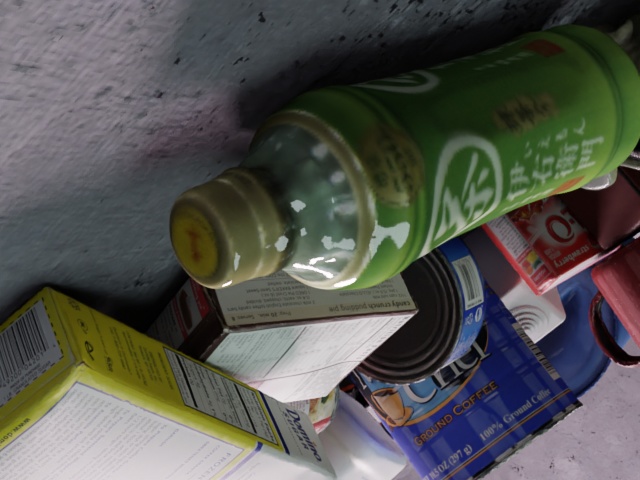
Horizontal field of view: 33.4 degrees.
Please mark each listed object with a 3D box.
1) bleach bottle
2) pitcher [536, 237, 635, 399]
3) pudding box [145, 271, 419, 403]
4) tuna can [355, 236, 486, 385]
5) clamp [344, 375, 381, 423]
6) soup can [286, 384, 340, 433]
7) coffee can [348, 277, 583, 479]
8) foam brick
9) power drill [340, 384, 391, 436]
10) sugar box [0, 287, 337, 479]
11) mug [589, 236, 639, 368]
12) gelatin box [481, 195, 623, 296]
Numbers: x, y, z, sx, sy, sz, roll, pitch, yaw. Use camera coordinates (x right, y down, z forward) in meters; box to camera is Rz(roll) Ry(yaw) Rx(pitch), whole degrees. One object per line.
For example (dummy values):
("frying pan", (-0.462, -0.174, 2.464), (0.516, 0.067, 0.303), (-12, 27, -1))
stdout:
("bleach bottle", (-0.060, 0.204, 0.699), (0.251, 0.068, 0.102), (-44, 151, 2))
("pitcher", (0.211, 0.044, 0.877), (0.242, 0.149, 0.145), (-13, 114, -62))
("pudding box", (-0.023, 0.045, 0.504), (0.113, 0.039, 0.090), (-4, 148, -39))
("tuna can", (0.043, 0.030, 0.560), (0.086, 0.086, 0.033), (-46, 163, 32))
("clamp", (0.010, 0.133, 0.784), (0.164, 0.036, 0.210), (14, 131, -26))
("soup can", (-0.047, 0.089, 0.576), (0.102, 0.068, 0.069), (-16, 155, -49))
("coffee can", (0.071, 0.071, 0.633), (0.102, 0.140, 0.103), (-33, 164, -11))
("foam brick", (0.178, -0.043, 0.646), (0.052, 0.078, 0.051), (-25, 160, -33))
("power drill", (0.077, 0.152, 0.924), (0.184, 0.057, 0.187), (-3, 165, 5))
("sugar box", (-0.078, 0.090, 0.445), (0.093, 0.048, 0.176), (-38, 143, 12))
("mug", (0.215, 0.036, 0.659), (0.093, 0.081, 0.117), (-23, 165, -43))
("gelatin box", (0.148, -0.015, 0.670), (0.089, 0.073, 0.030), (-24, 160, -35))
